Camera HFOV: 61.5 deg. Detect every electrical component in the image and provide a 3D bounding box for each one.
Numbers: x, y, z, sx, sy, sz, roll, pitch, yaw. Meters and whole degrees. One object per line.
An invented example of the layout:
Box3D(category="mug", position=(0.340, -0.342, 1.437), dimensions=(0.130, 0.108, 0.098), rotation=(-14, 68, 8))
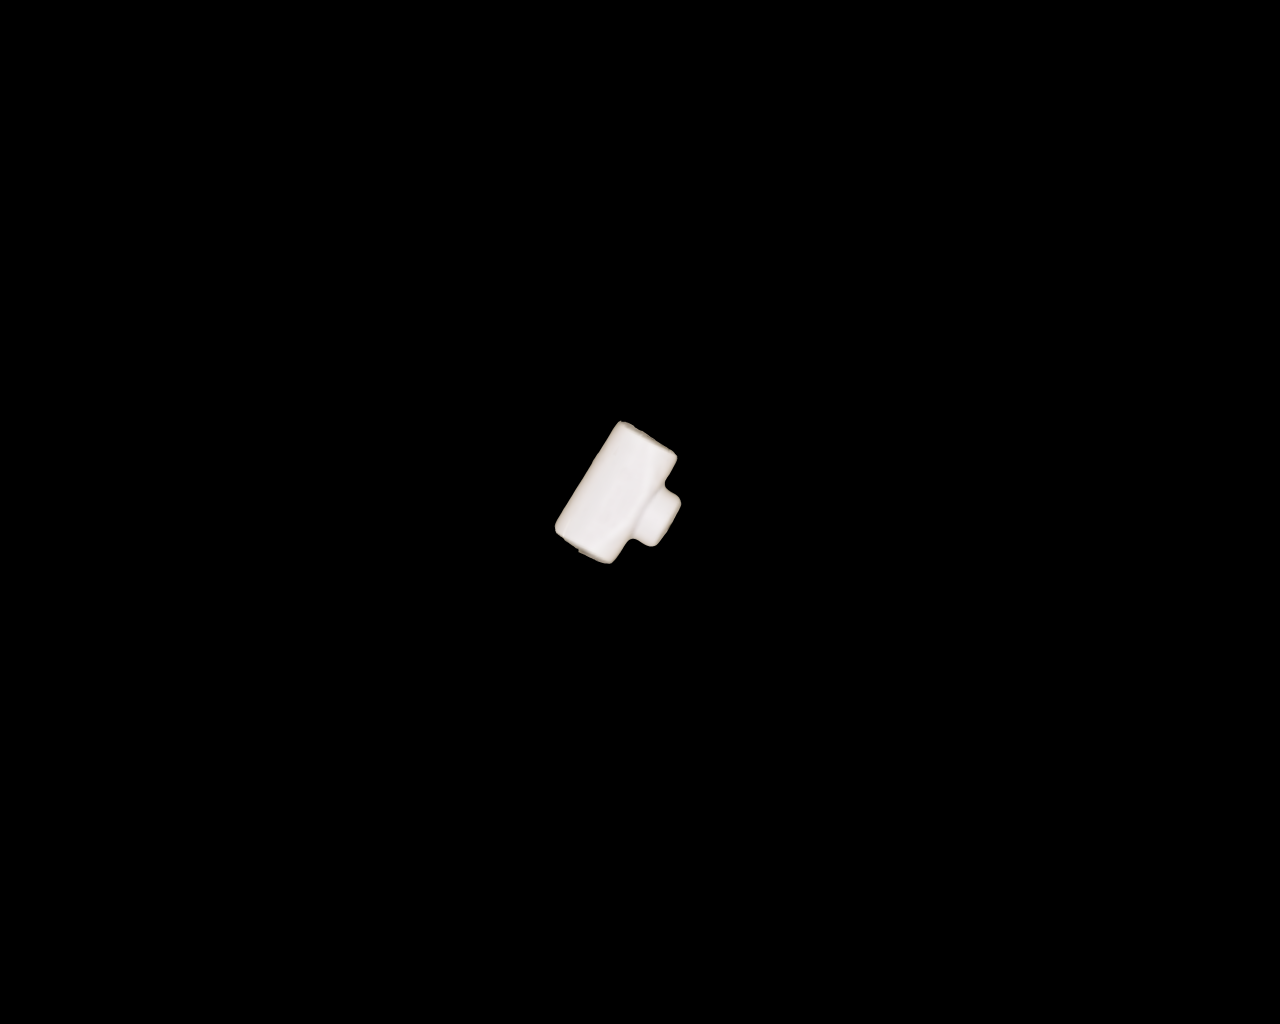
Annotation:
Box3D(category="electrical component", position=(0.001, -0.003, 0.650), dimensions=(0.079, 0.077, 0.044), rotation=(32, 4, -2))
